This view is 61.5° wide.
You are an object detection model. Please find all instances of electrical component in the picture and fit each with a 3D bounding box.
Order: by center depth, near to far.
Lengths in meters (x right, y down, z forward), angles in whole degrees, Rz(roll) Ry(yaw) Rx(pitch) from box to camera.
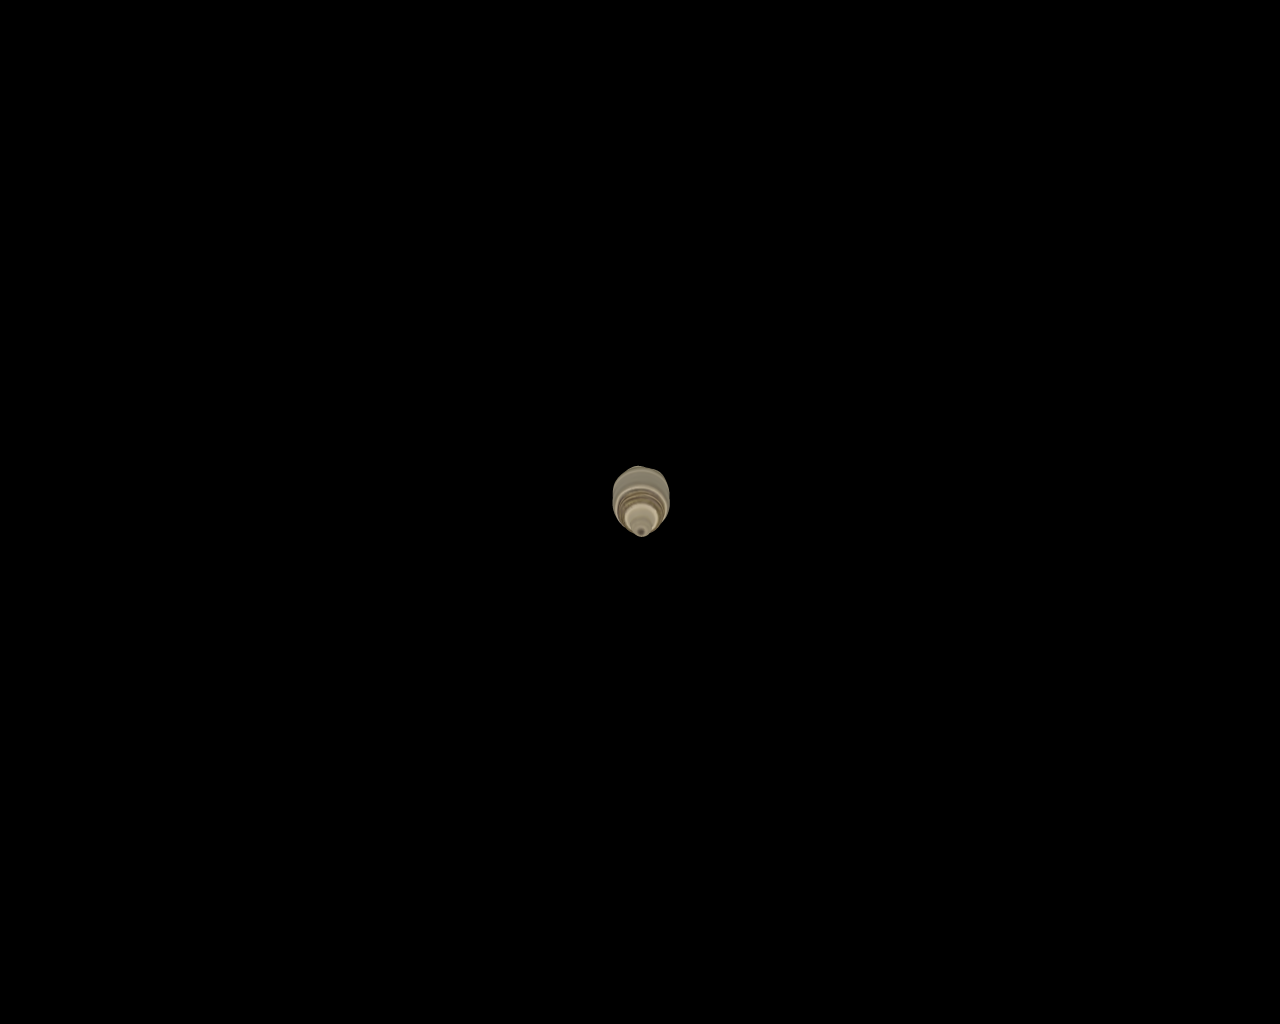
[{"bbox_3d":[0.001,-0.003,0.650,0.035,0.035,0.061,0,29,0],"label":"electrical component"}]
